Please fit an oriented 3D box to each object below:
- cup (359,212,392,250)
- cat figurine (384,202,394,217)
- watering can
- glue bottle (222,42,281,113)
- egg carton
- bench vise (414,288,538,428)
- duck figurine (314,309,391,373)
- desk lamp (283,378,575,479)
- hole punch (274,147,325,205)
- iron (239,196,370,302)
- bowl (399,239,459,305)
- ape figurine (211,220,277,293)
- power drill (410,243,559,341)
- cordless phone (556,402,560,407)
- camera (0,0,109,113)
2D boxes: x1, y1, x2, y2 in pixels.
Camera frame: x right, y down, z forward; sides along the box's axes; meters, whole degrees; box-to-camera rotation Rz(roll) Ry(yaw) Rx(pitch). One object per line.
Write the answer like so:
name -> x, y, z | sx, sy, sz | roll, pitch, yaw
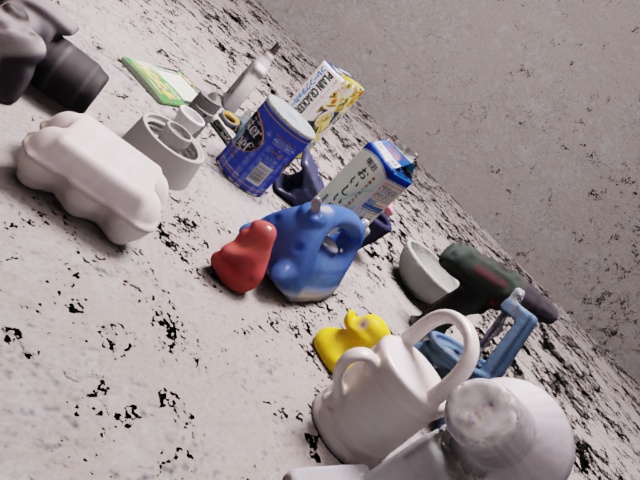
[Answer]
cup -> 0.069, -0.032, 1.102 | 0.092, 0.095, 0.117 | 19, 31, -52
cat figurine -> 0.118, -0.080, 1.266 | 0.067, 0.117, 0.127 | 38, 20, -19
watering can -> 0.096, 0.154, 0.621 | 0.174, 0.194, 0.100 | 20, 30, -50
glue bottle -> -0.139, -0.345, 1.199 | 0.037, 0.173, 0.078 | 36, 21, -25
egg carton -> -0.230, -0.065, 0.595 | 0.151, 0.069, 0.107 | 37, 20, -22
bench vise -> 0.243, 0.187, 0.816 | 0.207, 0.219, 0.122 | 52, 20, 21
duck figurine -> 0.055, 0.137, 0.738 | 0.104, 0.086, 0.078 | 47, 19, 5
desk lamp -> 0.114, 0.206, 0.520 | 0.204, 0.213, 0.117 | 22, 29, -48
hole punch -> -0.023, -0.113, 1.086 | 0.101, 0.091, 0.108 | 38, 20, -19
iron -> 0.008, 0.003, 0.832 | 0.118, 0.141, 0.259 | 53, 20, 22
bowl -> 0.221, 0.081, 1.210 | 0.168, 0.074, 0.167 | 39, 20, -17
ape figurine -> -0.087, 0.012, 0.694 | 0.078, 0.092, 0.076 | 14, 36, -56
power drill -> 0.279, 0.124, 1.037 | 0.230, 0.208, 0.075 | 43, 19, -6
cordless phone -> 0.179, 0.238, 0.631 | 0.094, 0.185, 0.148 | 50, 19, 14
camera -> -0.320, -0.214, 0.669 | 0.137, 0.100, 0.143 | 36, 21, -24
